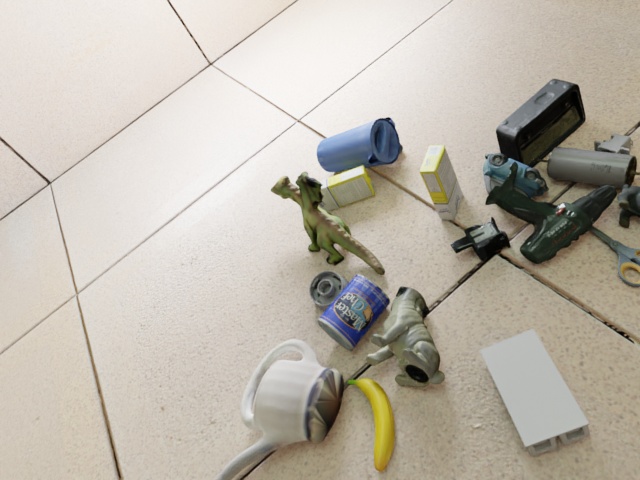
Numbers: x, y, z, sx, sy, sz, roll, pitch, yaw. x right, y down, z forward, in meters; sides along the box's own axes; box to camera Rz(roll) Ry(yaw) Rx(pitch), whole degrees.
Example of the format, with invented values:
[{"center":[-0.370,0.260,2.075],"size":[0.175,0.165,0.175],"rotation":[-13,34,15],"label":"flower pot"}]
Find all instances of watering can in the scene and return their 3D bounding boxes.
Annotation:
[{"center":[-0.078,0.367,1.061],"size":[0.224,0.102,0.355],"rotation":[-1,50,31],"label":"watering can"}]

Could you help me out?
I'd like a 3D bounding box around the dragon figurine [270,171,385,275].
[{"center":[0.004,-0.067,1.337],"size":[0.123,0.238,0.414],"rotation":[-42,40,-17],"label":"dragon figurine"}]
